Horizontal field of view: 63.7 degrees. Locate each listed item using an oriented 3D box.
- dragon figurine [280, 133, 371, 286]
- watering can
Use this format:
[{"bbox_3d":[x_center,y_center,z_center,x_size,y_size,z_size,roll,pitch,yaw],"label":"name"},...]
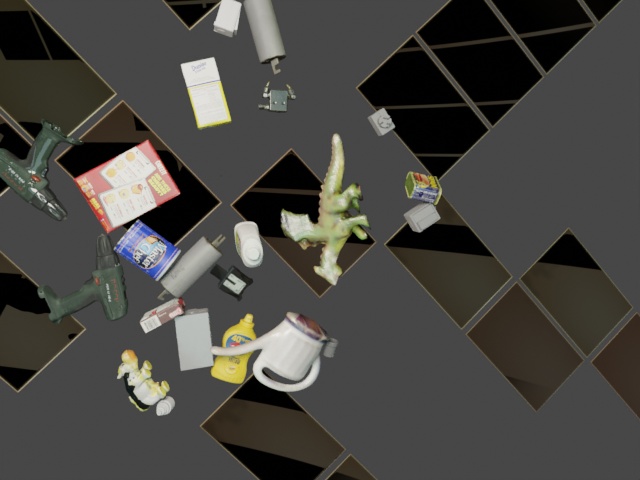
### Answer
[{"bbox_3d":[0.004,-0.074,1.464,0.243,0.123,0.408,-18,96,-2],"label":"dragon figurine"},{"bbox_3d":[-0.115,0.300,1.437,0.343,0.105,0.225,35,87,-32],"label":"watering can"}]
